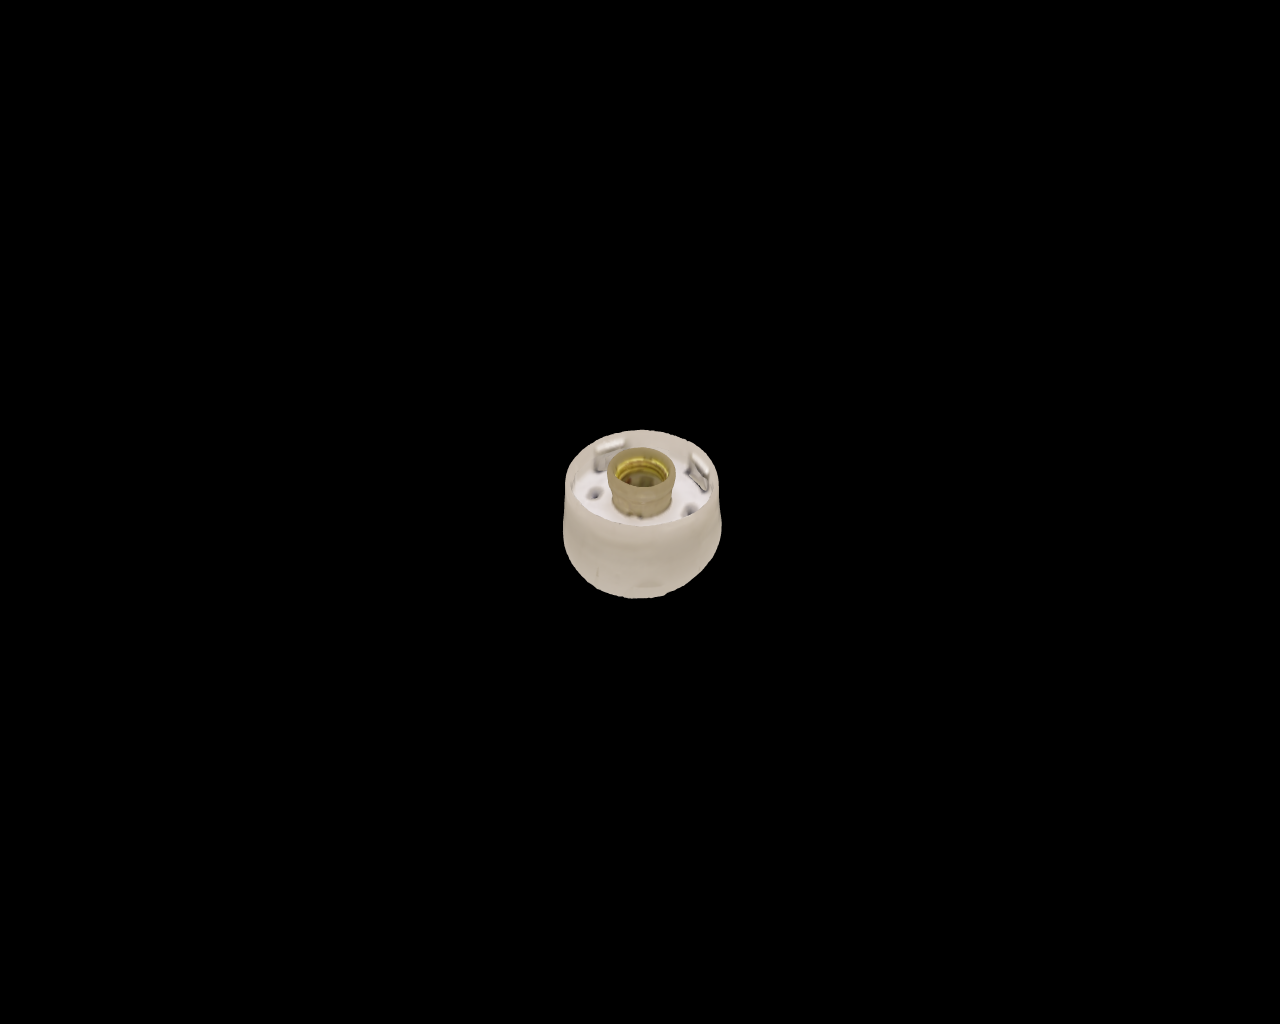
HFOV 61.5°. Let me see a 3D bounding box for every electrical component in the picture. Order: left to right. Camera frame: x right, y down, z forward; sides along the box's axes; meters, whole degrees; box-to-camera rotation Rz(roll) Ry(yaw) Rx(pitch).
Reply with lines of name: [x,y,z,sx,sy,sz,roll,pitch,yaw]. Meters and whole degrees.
electrical component: [0.001,-0.003,0.650,0.099,0.064,0.099,0,42,0]
